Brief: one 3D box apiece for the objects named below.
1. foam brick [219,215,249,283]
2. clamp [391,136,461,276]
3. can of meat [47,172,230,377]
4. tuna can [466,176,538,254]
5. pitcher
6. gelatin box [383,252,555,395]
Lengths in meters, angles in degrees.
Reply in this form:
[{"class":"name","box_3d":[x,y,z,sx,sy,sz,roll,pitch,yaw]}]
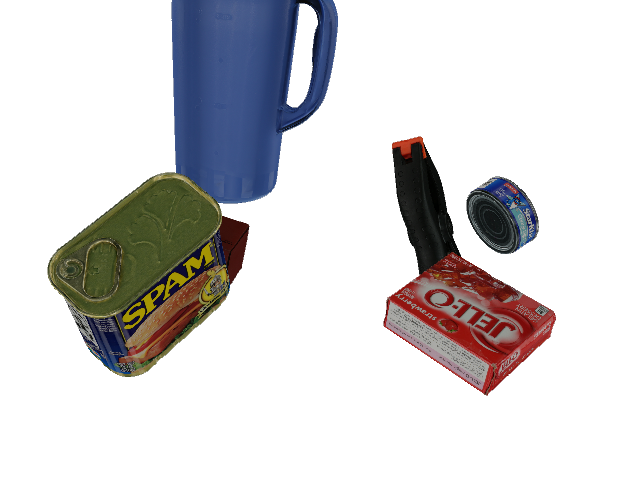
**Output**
[{"class":"foam brick","box_3d":[-0.114,0.006,0.999,0.078,0.051,0.053,20,35,8]},{"class":"clamp","box_3d":[0.095,0.000,0.918,0.039,0.171,0.120,-17,19,16]},{"class":"can of meat","box_3d":[-0.103,0.023,0.637,0.057,0.102,0.084,39,-24,24]},{"class":"tuna can","box_3d":[0.206,-0.028,1.220,0.033,0.086,0.086,-31,13,-23]},{"class":"pitcher","box_3d":[-0.080,-0.163,1.089,0.144,0.243,0.149,-9,30,-26]},{"class":"gelatin box","box_3d":[0.099,0.052,0.710,0.089,0.030,0.073,32,45,29]}]
